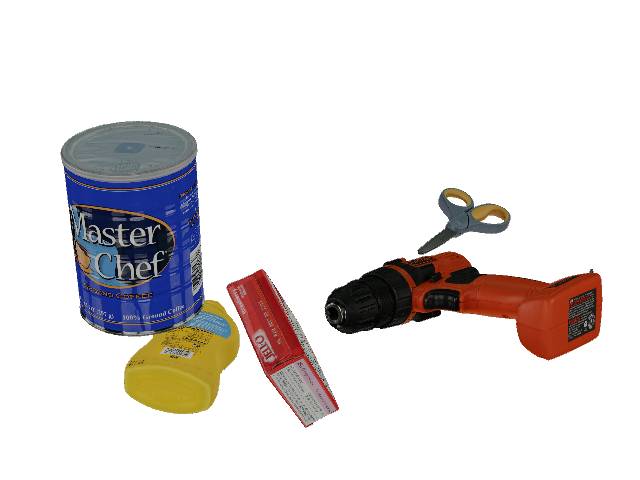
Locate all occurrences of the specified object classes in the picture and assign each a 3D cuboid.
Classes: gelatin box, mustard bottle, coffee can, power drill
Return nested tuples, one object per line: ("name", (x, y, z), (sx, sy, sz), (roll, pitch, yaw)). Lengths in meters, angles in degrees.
("gelatin box", (-0.024, 0.071, 0.697), (0.030, 0.073, 0.089), (-28, -36, 0))
("mustard bottle", (-0.141, 0.116, 1.176), (0.096, 0.058, 0.191), (8, 25, 8))
("coffee can", (-0.145, -0.011, 0.843), (0.103, 0.140, 0.103), (0, 28, 0))
("power drill", (0.121, 0.051, 0.880), (0.188, 0.057, 0.184), (10, 17, 39))

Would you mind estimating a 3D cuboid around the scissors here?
("scissors", (0.143, -0.025, 1.220), (0.201, 0.016, 0.096), (-12, 40, -46))
